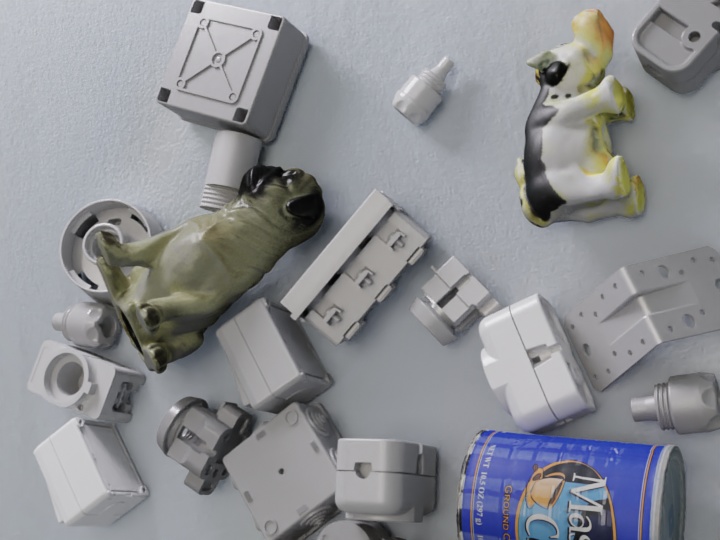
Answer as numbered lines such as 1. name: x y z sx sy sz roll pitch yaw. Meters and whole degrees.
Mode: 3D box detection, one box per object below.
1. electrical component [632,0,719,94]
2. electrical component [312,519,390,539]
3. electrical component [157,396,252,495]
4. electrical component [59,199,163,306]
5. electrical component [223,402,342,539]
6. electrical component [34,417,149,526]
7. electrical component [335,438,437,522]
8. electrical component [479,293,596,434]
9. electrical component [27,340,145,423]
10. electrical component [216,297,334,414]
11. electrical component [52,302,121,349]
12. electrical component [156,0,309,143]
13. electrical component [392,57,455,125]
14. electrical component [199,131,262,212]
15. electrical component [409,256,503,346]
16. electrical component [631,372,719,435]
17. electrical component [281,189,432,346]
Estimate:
1. electrical component: 0.259 -0.186 0.824 0.095 0.059 0.054 -49 63 7
2. electrical component: -0.048 0.240 0.848 0.138 0.074 0.052 -29 69 20
3. electrical component: -0.137 0.145 0.926 0.057 0.058 0.078 28 90 24
4. electrical component: -0.233 -0.017 1.017 0.099 0.064 0.099 -2 76 9
5. electrical component: -0.054 0.167 0.888 0.100 0.048 0.099 -39 65 11
6. electrical component: -0.247 0.178 0.965 0.061 0.062 0.096 -38 65 12
7. electrical component: 0.021 0.163 0.828 0.054 0.095 0.059 -3 77 24
8. electrical component: 0.132 0.074 0.822 0.059 0.054 0.095 -27 68 17
9. electrical component: -0.255 0.102 0.990 0.089 0.056 0.050 18 85 27
10. electrical component: -0.078 0.071 0.914 0.061 0.062 0.096 -36 66 13
11. electrical component: -0.261 0.051 1.012 0.062 0.043 0.043 4 79 26
12. electrical component: -0.117 -0.185 0.996 0.109 0.056 0.108 18 86 27
13. electrical component: 0.057 -0.156 0.922 0.035 0.035 0.061 42 94 26
14. electrical component: -0.119 -0.081 0.979 0.043 0.043 0.081 7 81 26
15. electrical component: 0.073 0.027 0.866 0.055 0.048 0.066 -43 64 1
16. electrical component: 0.229 0.098 0.779 0.062 0.043 0.043 -10 74 23
17. electrical component: 0.000 0.000 0.893 0.063 0.079 0.121 41 96 5
